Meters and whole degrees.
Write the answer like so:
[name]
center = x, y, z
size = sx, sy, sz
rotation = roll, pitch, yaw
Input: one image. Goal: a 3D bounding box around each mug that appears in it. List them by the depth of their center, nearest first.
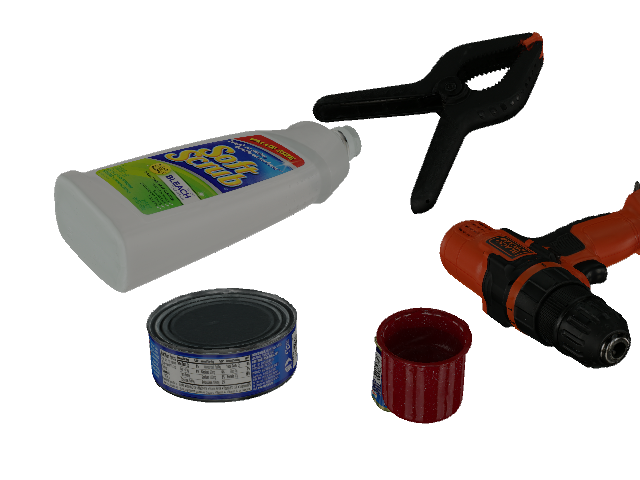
[mug]
center = 0.110, 0.121, 1.066
size = 0.093, 0.081, 0.117
rotation = 23, 40, 34

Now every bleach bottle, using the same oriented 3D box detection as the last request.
[bleach bottle]
center = -0.074, -0.046, 0.841
size = 0.250, 0.068, 0.103
rotation = -25, 49, -34

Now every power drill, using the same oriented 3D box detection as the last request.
[power drill]
center = 0.203, 0.019, 0.749
size = 0.187, 0.057, 0.185
rotation = -12, 28, -22

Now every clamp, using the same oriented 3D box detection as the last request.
[clamp]
center = 0.118, -0.115, 0.941
size = 0.210, 0.165, 0.036
rotation = -27, -38, -8

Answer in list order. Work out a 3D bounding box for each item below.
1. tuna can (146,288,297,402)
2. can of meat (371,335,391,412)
[tuna can]
center = -0.055, 0.059, 0.612
size = 0.086, 0.034, 0.086
rotation = -2, 20, 0
[can of meat]
center = 0.115, 0.161, 1.326
size = 0.102, 0.084, 0.057
rotation = -6, 27, -21
